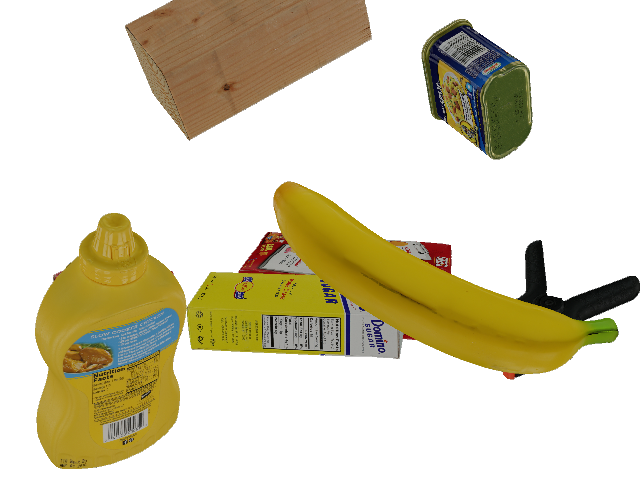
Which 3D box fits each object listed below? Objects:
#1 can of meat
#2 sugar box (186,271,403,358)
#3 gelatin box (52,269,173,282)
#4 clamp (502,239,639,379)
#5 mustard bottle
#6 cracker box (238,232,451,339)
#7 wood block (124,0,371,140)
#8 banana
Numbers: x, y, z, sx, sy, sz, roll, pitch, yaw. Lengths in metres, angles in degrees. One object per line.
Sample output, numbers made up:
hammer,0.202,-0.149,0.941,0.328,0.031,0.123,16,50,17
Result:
can of meat,0.142,-0.133,0.951,0.057,0.102,0.084,-32,49,-13
sugar box,-0.017,0.061,0.907,0.176,0.048,0.093,-1,18,8
gelatin box,-0.197,0.042,1.016,0.089,0.030,0.073,15,25,24
clamp,0.217,0.064,1.044,0.171,0.039,0.120,-36,43,-29
mustard bottle,-0.134,0.062,0.683,0.096,0.192,0.058,-16,47,-29
cracker box,0.031,0.048,1.141,0.214,0.072,0.164,4,15,7
wood block,-0.065,-0.197,1.013,0.206,0.090,0.091,-30,-38,-11
banana,0.046,0.022,0.537,0.198,0.037,0.069,26,19,20
